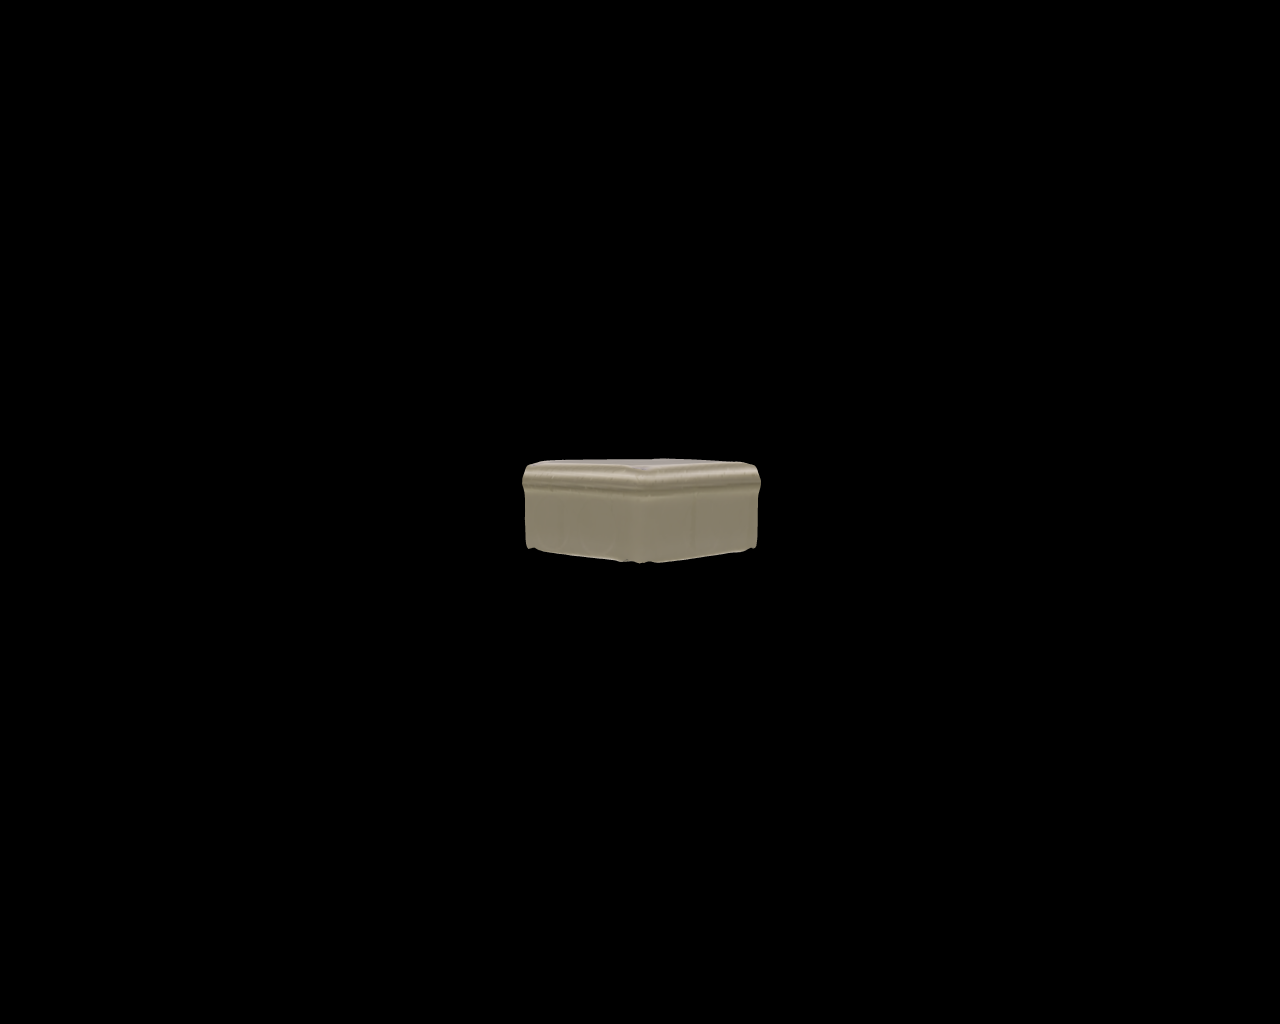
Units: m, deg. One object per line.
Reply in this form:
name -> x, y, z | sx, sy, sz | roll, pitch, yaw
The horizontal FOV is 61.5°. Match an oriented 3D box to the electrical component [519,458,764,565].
electrical component -> 0.001, -0.003, 0.650 | 0.109, 0.056, 0.109 | -4, 6, -43
